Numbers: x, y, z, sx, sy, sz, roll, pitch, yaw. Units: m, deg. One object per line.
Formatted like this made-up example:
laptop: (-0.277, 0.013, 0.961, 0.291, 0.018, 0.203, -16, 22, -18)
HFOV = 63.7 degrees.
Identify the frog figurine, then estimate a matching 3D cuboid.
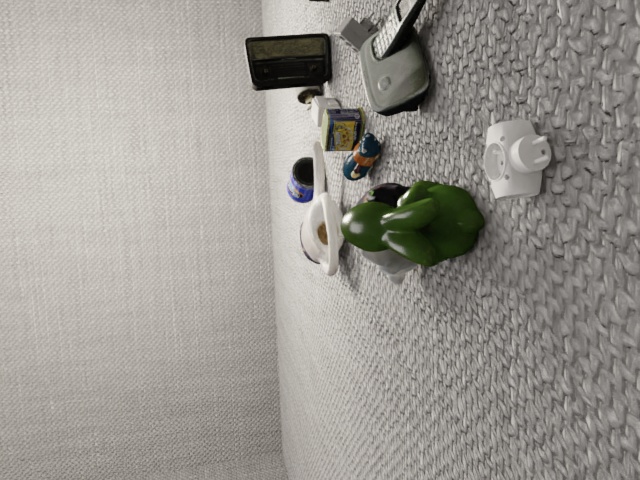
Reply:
frog figurine: (0.115, -0.011, 0.847, 0.155, 0.123, 0.140, 87, -155, -50)

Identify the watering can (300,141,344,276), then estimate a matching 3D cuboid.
watering can: (0.004, -0.069, 1.377, 0.221, 0.104, 0.352, 122, 142, -70)
